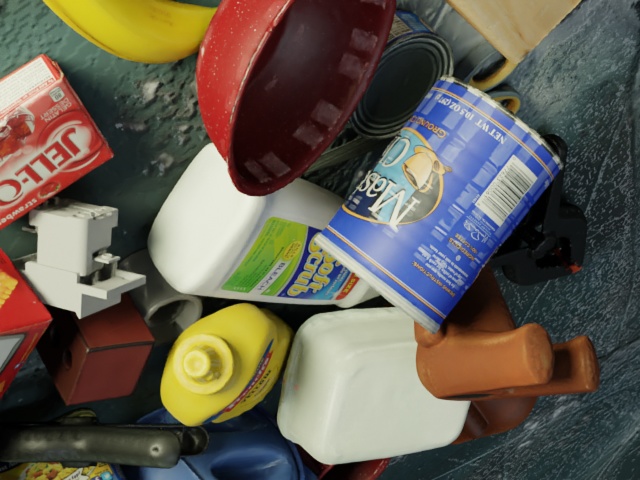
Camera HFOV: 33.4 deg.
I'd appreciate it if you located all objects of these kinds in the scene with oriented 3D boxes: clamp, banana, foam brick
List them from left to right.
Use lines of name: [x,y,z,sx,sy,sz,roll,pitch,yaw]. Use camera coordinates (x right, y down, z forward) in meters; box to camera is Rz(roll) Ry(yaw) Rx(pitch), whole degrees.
foam brick: [-0.153,0.061,0.706,0.051,0.078,0.053,-4,132,-39]
clamp: [-0.163,0.145,0.768,0.171,0.039,0.120,2,168,13]
banana: [-0.112,-0.138,0.550,0.197,0.037,0.069,27,83,-57]
clamp: [0.187,0.002,0.989,0.164,0.036,0.209,-43,146,7]

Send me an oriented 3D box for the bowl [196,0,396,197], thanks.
bowl: [-0.022,-0.107,0.621,0.162,0.055,0.162,-49,160,-26]

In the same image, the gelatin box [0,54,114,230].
gelatin box: [-0.170,-0.052,0.598,0.089,0.030,0.073,-33,146,-7]

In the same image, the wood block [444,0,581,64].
wood block: [0.076,-0.196,0.603,0.090,0.091,0.205,-46,146,12]

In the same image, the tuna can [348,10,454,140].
tuna can: [0.047,-0.112,0.726,0.086,0.034,0.086,-25,144,-20]

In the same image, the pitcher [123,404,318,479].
pitcher: [-0.122,0.250,0.910,0.243,0.149,0.144,-52,166,25]

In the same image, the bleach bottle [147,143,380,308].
bleach bottle: [-0.005,0.001,0.788,0.250,0.068,0.103,10,123,-51]

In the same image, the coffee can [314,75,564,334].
coffee can: [0.078,-0.023,0.712,0.140,0.103,0.102,-52,146,1]

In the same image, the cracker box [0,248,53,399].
cracker box: [-0.276,0.091,0.584,0.213,0.072,0.164,-12,145,-55]

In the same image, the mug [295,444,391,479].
mug: [-0.001,0.200,1.007,0.117,0.082,0.093,-45,146,10]

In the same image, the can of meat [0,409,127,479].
can of meat: [-0.199,0.190,0.809,0.102,0.084,0.057,-24,143,-21]

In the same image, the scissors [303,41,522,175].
scissors: [0.077,-0.101,0.784,0.201,0.016,0.096,-13,138,-33]

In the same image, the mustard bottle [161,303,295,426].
mustard bottle: [-0.069,0.090,0.770,0.096,0.058,0.191,-48,171,-1]
